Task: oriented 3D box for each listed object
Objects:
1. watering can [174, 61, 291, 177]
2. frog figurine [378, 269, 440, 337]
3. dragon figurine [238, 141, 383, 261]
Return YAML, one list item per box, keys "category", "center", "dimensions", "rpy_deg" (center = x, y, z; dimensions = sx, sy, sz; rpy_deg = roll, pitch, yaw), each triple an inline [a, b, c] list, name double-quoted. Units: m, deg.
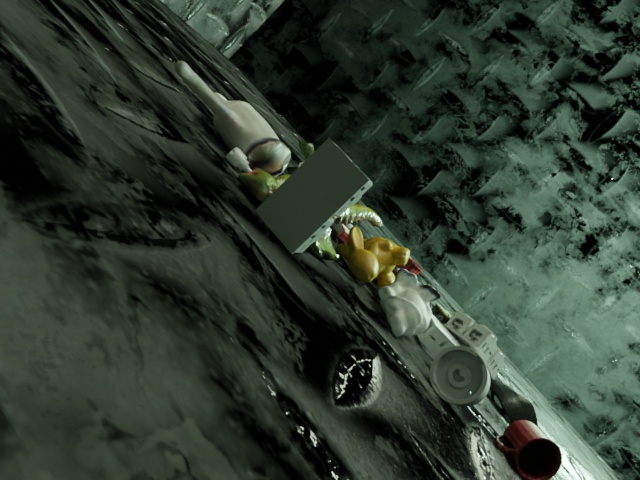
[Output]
- category: "watering can"
  center: [-0.180, -0.248, 1.131]
  dimensions: [0.227, 0.103, 0.345]
  rpy_deg: [50, 7, 18]
- category: "frog figurine"
  center: [0.180, 0.158, 1.121]
  dimensions: [0.136, 0.121, 0.163]
  rpy_deg: [51, 43, -19]
- category: "dragon figurine"
  center: [0.003, -0.056, 1.117]
  dimensions: [0.406, 0.120, 0.249]
  rpy_deg: [32, 44, -27]
